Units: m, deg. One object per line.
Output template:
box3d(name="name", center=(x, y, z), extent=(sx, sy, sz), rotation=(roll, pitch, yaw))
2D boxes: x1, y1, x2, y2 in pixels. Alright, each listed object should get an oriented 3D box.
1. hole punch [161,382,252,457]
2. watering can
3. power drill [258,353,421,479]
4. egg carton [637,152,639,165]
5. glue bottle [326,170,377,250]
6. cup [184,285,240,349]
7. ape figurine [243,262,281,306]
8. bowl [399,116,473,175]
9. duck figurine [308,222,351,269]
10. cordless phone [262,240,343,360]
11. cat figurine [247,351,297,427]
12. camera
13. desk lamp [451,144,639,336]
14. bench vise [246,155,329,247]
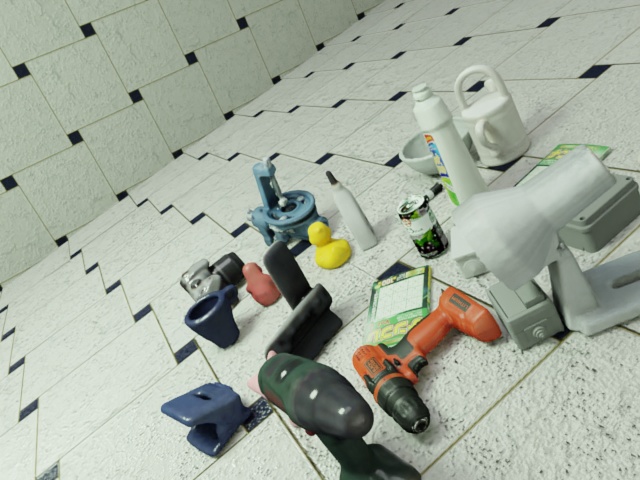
box3d(name="hole punch", center=(-0.179, 0.264, 0.896), extent=(0.108, 0.091, 0.101), rotation=(1, 41, 49))
box3d(name="watering can", center=(0.328, -0.254, 1.117), extent=(0.100, 0.194, 0.173), rotation=(-24, 27, 18))
box3d(name="power drill", center=(0.023, 0.209, 0.624), extent=(0.076, 0.209, 0.228), rotation=(-43, 27, -20))
box3d(name="egg carton", center=(0.538, -0.136, 0.811), extent=(0.149, 0.069, 0.107), rotation=(-2, 39, 47))
box3d(name="glue bottle", center=(0.056, -0.065, 1.116), extent=(0.037, 0.173, 0.078), rotation=(-27, 26, 11))
box3d(name="cup", center=(-0.189, 0.152, 1.103), extent=(0.118, 0.095, 0.091), rotation=(-44, 27, -22))
box3d(name="ape figurine", center=(-0.121, 0.082, 1.153), extent=(0.077, 0.092, 0.076), rotation=(-21, 28, 22))
box3d(name="bowl", center=(0.258, -0.190, 1.224), extent=(0.167, 0.075, 0.167), rotation=(-26, 26, 14))
box3d(name="duck figurine", center=(0.011, 0.004, 1.148), extent=(0.077, 0.086, 0.104), rotation=(-37, 26, -9))
box3d(name="cordless phone", center=(-0.060, 0.105, 0.933), extent=(0.093, 0.185, 0.148), rotation=(-4, 38, 46))
box3d(name="cat figurine", center=(-0.035, 0.206, 0.803), extent=(0.127, 0.118, 0.067), rotation=(-8, 35, 41))
box3d(name="camera", center=(-0.226, 0.085, 1.257), extent=(0.137, 0.101, 0.142), rotation=(-40, 26, -16))
box3d(name="desk lamp", center=(0.286, 0.004, 0.681), extent=(0.203, 0.214, 0.118), rotation=(-26, 26, 14))
box3d(name="bench vise", center=(-0.108, -0.075, 1.269), extent=(0.207, 0.220, 0.121), rotation=(-18, 29, 29))
